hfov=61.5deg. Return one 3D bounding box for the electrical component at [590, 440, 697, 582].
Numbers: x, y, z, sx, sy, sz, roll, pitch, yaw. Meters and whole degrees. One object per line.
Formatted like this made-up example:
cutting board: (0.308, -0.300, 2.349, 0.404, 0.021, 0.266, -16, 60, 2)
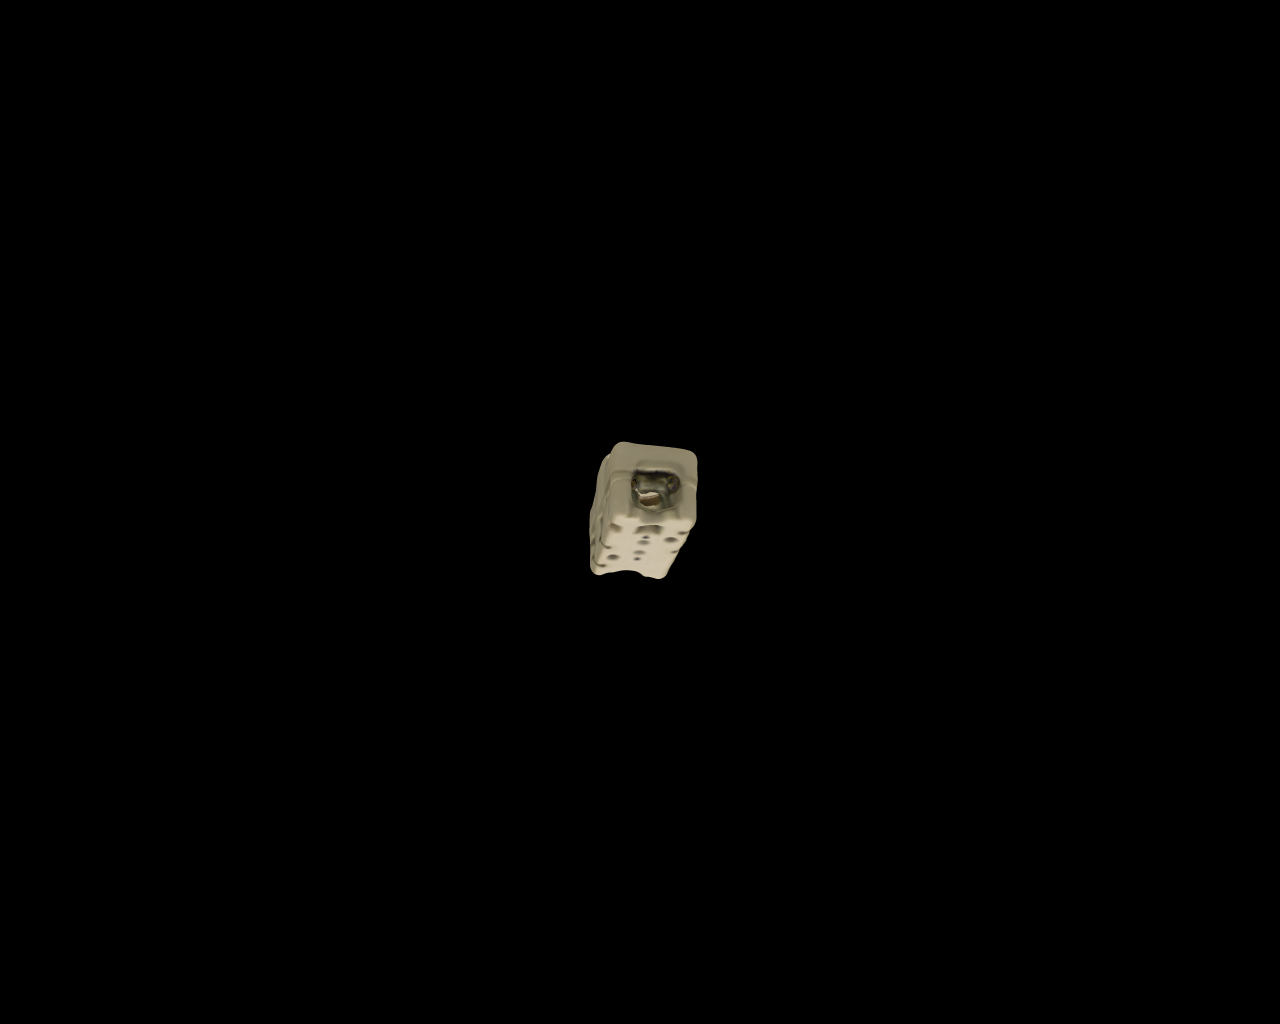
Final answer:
electrical component: (0.001, -0.003, 0.650, 0.050, 0.056, 0.089, 5, -28, -10)
